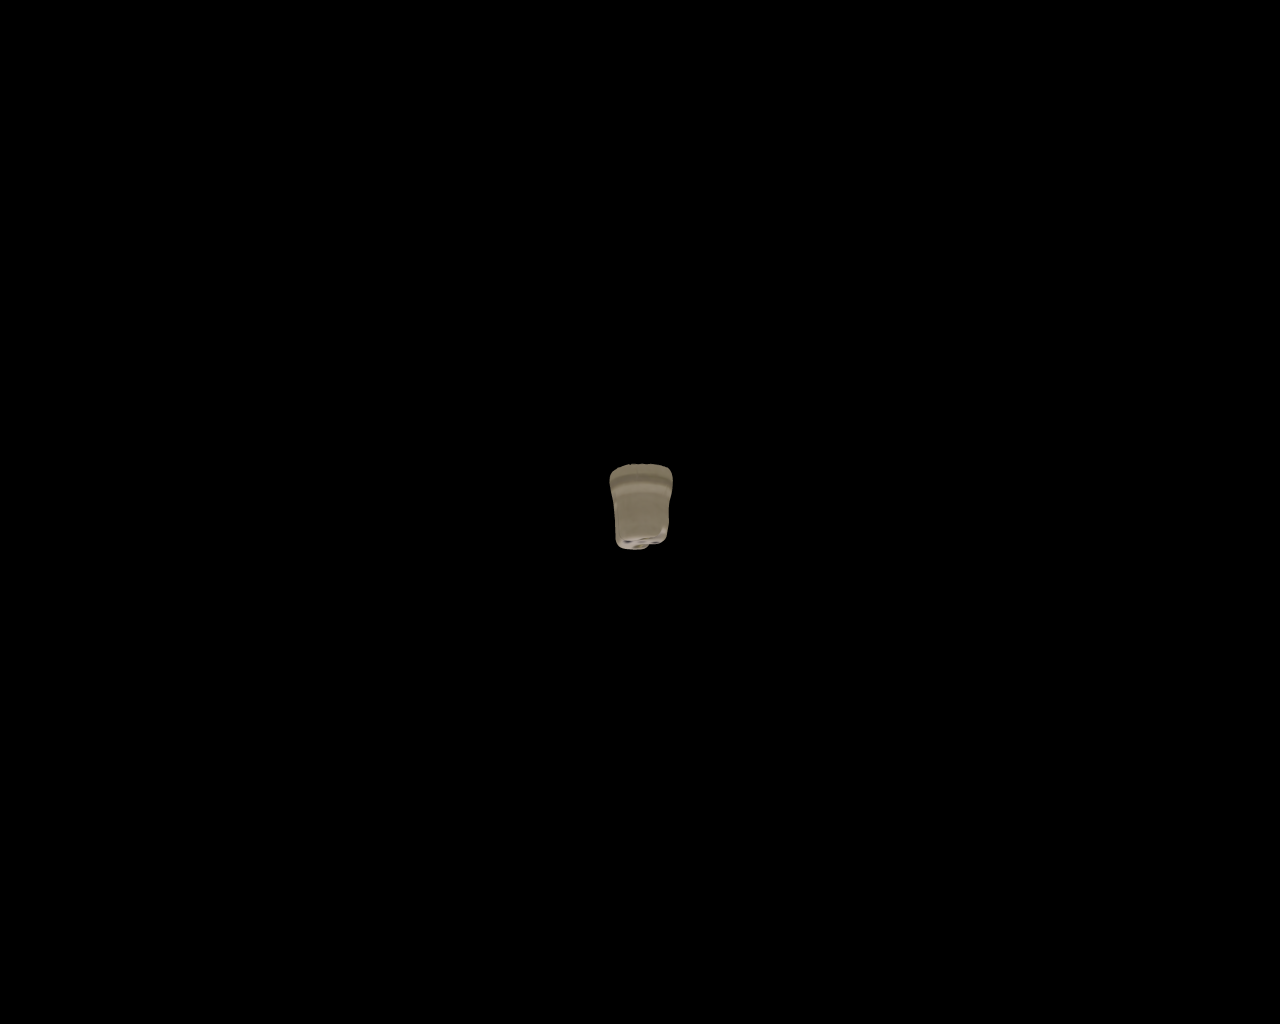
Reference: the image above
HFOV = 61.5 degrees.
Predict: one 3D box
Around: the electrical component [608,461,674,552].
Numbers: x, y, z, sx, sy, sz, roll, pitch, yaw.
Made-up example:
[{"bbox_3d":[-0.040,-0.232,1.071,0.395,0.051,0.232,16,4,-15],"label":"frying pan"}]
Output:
[{"bbox_3d":[0.001,-0.003,0.650,0.040,0.046,0.040,0,-18,0],"label":"electrical component"}]
